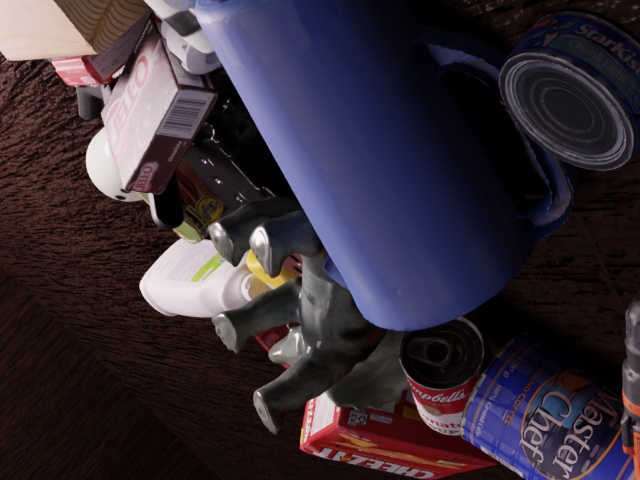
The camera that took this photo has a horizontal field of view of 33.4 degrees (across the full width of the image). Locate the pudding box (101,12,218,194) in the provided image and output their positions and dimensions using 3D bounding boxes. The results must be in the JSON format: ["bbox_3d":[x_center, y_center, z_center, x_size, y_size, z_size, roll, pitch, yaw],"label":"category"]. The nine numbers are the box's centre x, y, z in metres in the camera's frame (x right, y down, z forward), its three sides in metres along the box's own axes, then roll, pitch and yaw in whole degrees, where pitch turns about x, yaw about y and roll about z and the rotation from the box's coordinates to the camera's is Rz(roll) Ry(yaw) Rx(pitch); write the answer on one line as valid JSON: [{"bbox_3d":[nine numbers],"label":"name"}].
[{"bbox_3d":[-0.128,-0.105,0.835,0.114,0.039,0.090,-52,47,35],"label":"pudding box"}]

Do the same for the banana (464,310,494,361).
[{"bbox_3d":[0.121,0.052,0.875,0.070,0.037,0.197,13,152,21],"label":"banana"}]

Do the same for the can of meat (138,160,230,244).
[{"bbox_3d":[-0.125,-0.059,1.030,0.102,0.084,0.058,47,160,-13],"label":"can of meat"}]

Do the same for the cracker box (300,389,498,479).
[{"bbox_3d":[0.078,0.197,1.113,0.164,0.072,0.214,15,161,-7],"label":"cracker box"}]

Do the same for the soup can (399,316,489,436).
[{"bbox_3d":[0.106,0.112,0.879,0.069,0.068,0.102,31,160,29],"label":"soup can"}]

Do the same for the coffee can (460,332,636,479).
[{"bbox_3d":[0.196,0.150,0.835,0.140,0.102,0.103,31,158,28],"label":"coffee can"}]

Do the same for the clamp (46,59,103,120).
[{"bbox_3d":[-0.248,-0.181,1.076,0.120,0.039,0.172,42,158,-18],"label":"clamp"}]

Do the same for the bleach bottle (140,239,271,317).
[{"bbox_3d":[-0.122,0.050,1.219,0.068,0.102,0.251,46,164,-21],"label":"bleach bottle"}]

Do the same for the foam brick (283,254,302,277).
[{"bbox_3d":[-0.006,0.001,0.980,0.053,0.051,0.078,33,159,26],"label":"foam brick"}]

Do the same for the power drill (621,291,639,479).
[{"bbox_3d":[0.276,0.125,0.662,0.188,0.057,0.184,16,129,45],"label":"power drill"}]

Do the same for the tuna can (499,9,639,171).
[{"bbox_3d":[0.138,-0.078,0.565,0.086,0.033,0.086,36,160,15],"label":"tuna can"}]

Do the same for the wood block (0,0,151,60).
[{"bbox_3d":[-0.218,-0.210,0.875,0.206,0.090,0.090,11,144,55],"label":"wood block"}]

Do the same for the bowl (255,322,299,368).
[{"bbox_3d":[-0.013,0.110,1.219,0.162,0.055,0.162,36,160,15],"label":"bowl"}]

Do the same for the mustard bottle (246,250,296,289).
[{"bbox_3d":[0.010,0.073,1.087,0.191,0.058,0.096,47,170,-14],"label":"mustard bottle"}]

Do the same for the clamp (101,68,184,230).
[{"bbox_3d":[-0.146,-0.107,0.924,0.036,0.164,0.210,9,-171,-34],"label":"clamp"}]

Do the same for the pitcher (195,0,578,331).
[{"bbox_3d":[0.038,-0.074,0.650,0.242,0.149,0.145,57,171,-29],"label":"pitcher"}]

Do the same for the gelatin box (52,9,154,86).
[{"bbox_3d":[-0.172,-0.165,0.886,0.073,0.089,0.030,11,144,56],"label":"gelatin box"}]
